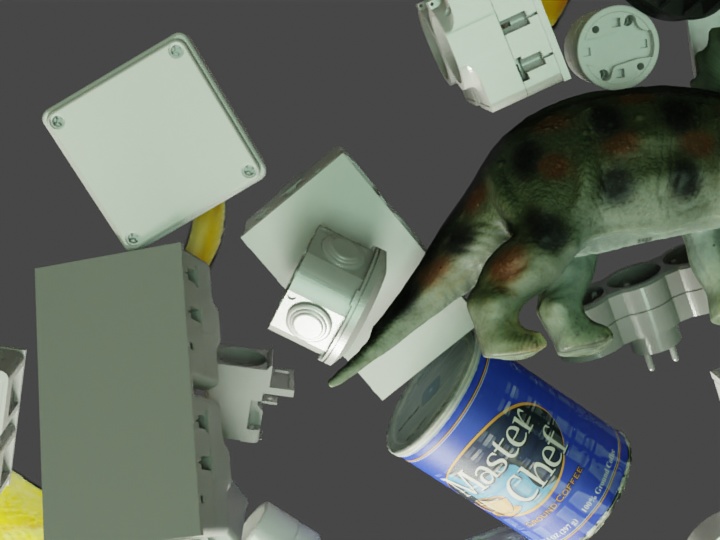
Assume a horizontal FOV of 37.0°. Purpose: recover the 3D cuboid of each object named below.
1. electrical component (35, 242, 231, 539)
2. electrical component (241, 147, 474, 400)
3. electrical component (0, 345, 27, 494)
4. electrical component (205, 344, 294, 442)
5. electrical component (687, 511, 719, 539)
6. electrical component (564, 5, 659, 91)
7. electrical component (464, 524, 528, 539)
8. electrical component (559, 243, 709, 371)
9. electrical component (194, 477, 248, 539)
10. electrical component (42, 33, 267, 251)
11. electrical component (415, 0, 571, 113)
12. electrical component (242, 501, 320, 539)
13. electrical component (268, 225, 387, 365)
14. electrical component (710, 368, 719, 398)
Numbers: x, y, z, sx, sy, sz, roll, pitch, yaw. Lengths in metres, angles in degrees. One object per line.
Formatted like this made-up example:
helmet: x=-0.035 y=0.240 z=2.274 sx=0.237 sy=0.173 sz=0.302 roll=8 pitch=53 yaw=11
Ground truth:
electrical component: x=-0.150 y=0.086 z=0.713 sx=0.105 sy=0.060 sz=0.186 roll=-9 pitch=75 yaw=12
electrical component: x=0.000 y=0.000 z=0.747 sx=0.089 sy=0.061 sz=0.150 roll=-39 pitch=103 yaw=5
electrical component: x=-0.339 y=0.099 z=0.746 sx=0.186 sy=0.060 sz=0.105 roll=9 pitch=102 yaw=-6
electrical component: x=-0.089 y=0.088 z=0.772 sx=0.081 sy=0.042 sz=0.063 roll=8 pitch=106 yaw=-5
electrical component: x=0.298 y=0.235 z=0.822 sx=0.099 sy=0.064 sz=0.099 roll=-1 pitch=103 yaw=-4
electrical component: x=0.169 y=-0.152 z=0.733 sx=0.055 sy=0.047 sz=0.055 roll=-1 pitch=103 yaw=-4
electrical component: x=0.128 y=0.242 z=0.820 sx=0.100 sy=0.048 sz=0.099 roll=-20 pitch=104 yaw=0
electrical component: x=0.209 y=0.037 z=0.776 sx=0.138 sy=0.052 sz=0.073 roll=-22 pitch=104 yaw=1
electrical component: x=-0.123 y=0.175 z=0.761 sx=0.062 sy=0.096 sz=0.061 roll=-35 pitch=100 yaw=4
electrical component: x=-0.135 y=-0.086 z=0.721 sx=0.109 sy=0.056 sz=0.108 roll=-30 pitch=103 yaw=3
electrical component: x=0.060 y=-0.198 z=0.684 sx=0.060 sy=0.105 sz=0.186 roll=-24 pitch=103 yaw=2
electrical component: x=-0.065 y=0.205 z=0.794 sx=0.047 sy=0.055 sz=0.055 roll=38 pitch=98 yaw=-7
electrical component: x=-0.019 y=0.015 z=0.676 sx=0.051 sy=0.080 sz=0.080 roll=26 pitch=100 yaw=-4
electrical component: x=0.349 y=0.088 z=0.779 sx=0.150 sy=0.089 sz=0.061 roll=-21 pitch=103 yaw=1
